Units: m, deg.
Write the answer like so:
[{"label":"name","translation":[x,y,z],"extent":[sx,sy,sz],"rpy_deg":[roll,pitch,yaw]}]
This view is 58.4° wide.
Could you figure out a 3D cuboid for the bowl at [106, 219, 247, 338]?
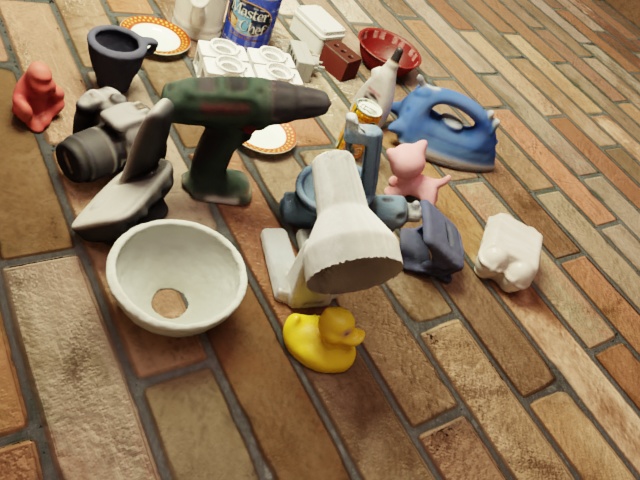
[{"label":"bowl","translation":[-0.178,0.057,0.707],"extent":[0.168,0.074,0.167],"rpy_deg":[14,45,-14]}]

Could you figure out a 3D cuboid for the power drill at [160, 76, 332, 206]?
[{"label":"power drill","translation":[-0.120,-0.149,0.833],"extent":[0.230,0.208,0.075],"rpy_deg":[5,47,-22]}]

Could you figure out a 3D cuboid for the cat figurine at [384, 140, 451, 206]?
[{"label":"cat figurine","translation":[0.169,-0.120,1.015],"extent":[0.128,0.117,0.067],"rpy_deg":[28,43,0]}]

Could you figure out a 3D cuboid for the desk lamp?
[{"label":"desk lamp","translation":[0.007,0.003,0.749],"extent":[0.118,0.213,0.203],"rpy_deg":[1,49,-26]}]

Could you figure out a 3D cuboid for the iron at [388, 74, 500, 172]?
[{"label":"iron","translation":[0.272,-0.235,1.158],"extent":[0.258,0.141,0.118],"rpy_deg":[17,44,-11]}]

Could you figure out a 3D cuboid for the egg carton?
[{"label":"egg carton","translation":[0.328,0.021,0.997],"extent":[0.107,0.069,0.150],"rpy_deg":[29,43,2]}]

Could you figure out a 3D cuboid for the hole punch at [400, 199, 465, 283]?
[{"label":"hole punch","translation":[0.191,0.000,0.933],"extent":[0.101,0.091,0.108],"rpy_deg":[16,44,-12]}]

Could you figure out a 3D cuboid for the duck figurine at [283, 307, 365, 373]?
[{"label":"duck figurine","translation":[0.009,0.117,0.736],"extent":[0.104,0.086,0.077],"rpy_deg":[26,43,-2]}]

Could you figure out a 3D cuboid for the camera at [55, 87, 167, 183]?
[{"label":"camera","translation":[-0.310,-0.149,0.817],"extent":[0.143,0.100,0.137],"rpy_deg":[40,45,13]}]

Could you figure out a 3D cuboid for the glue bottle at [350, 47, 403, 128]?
[{"label":"glue bottle","translation":[0.120,-0.302,1.122],"extent":[0.078,0.173,0.037],"rpy_deg":[41,45,14]}]

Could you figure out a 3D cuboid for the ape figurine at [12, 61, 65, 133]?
[{"label":"ape figurine","translation":[-0.412,-0.217,0.837],"extent":[0.078,0.092,0.076],"rpy_deg":[-20,61,-38]}]

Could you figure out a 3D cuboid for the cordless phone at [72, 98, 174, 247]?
[{"label":"cordless phone","translation":[-0.241,-0.086,0.731],"extent":[0.094,0.185,0.147],"rpy_deg":[23,43,-5]}]

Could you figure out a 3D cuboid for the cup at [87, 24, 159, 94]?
[{"label":"cup","translation":[-0.327,-0.294,0.949],"extent":[0.118,0.095,0.091],"rpy_deg":[-24,63,-40]}]

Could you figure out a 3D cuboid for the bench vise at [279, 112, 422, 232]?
[{"label":"bench vise","translation":[0.062,-0.091,0.860],"extent":[0.208,0.219,0.121],"rpy_deg":[1,49,-25]}]

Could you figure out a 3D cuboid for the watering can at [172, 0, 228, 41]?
[{"label":"watering can","translation":[-0.222,-0.495,1.118],"extent":[0.101,0.194,0.172],"rpy_deg":[-3,51,-28]}]
